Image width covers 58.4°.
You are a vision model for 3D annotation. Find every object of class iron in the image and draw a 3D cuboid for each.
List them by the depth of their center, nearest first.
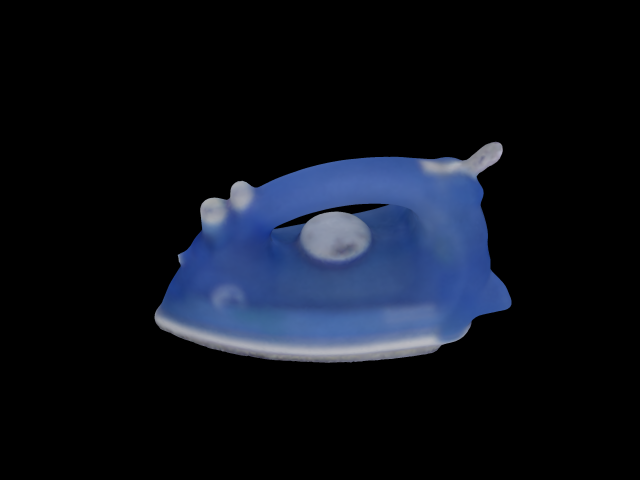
[{"bbox_3d":[0.004,0.001,0.400,0.258,0.141,0.118,-6,43,-6],"label":"iron"}]
